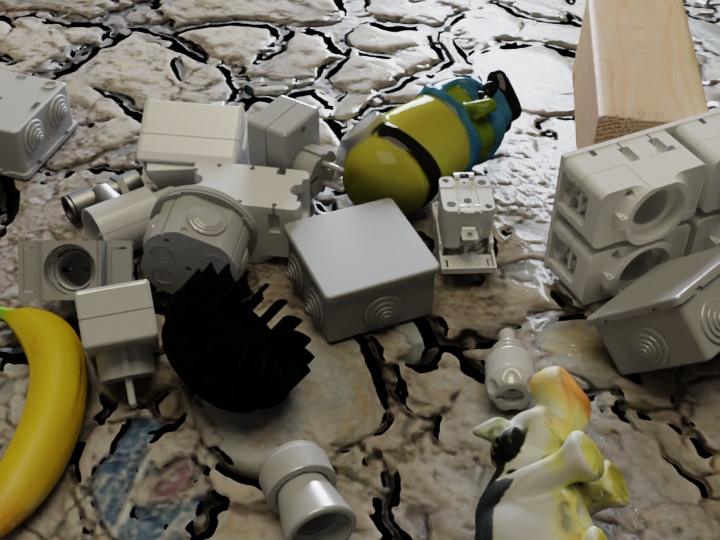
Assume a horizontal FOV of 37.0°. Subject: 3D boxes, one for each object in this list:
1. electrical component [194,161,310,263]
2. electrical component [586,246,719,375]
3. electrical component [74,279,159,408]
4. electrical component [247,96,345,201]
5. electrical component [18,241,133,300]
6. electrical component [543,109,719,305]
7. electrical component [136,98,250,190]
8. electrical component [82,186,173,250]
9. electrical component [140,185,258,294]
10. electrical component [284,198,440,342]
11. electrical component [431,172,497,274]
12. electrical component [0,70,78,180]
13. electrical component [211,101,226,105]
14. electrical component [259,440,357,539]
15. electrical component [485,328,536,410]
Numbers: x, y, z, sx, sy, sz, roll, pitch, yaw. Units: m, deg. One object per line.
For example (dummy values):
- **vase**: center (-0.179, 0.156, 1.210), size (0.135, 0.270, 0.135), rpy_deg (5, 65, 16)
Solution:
- **electrical component**: center (-0.086, -0.043, 0.828), size (0.089, 0.055, 0.050), rpy_deg (6, 42, 6)
- **electrical component**: center (0.218, 0.027, 0.726), size (0.100, 0.100, 0.048), rpy_deg (-31, 95, -31)
- **electrical component**: center (-0.156, 0.054, 0.711), size (0.047, 0.083, 0.075), rpy_deg (-10, 81, -12)
- **electrical component**: center (-0.044, -0.083, 0.852), size (0.076, 0.083, 0.047), rpy_deg (23, 46, 23)
- **electrical component**: center (-0.200, 0.000, 0.769), size (0.081, 0.042, 0.064), rpy_deg (1, 0, 1)
- **electrical component**: center (0.238, -0.050, 0.802), size (0.186, 0.105, 0.060), rpy_deg (-17, 45, -19)
- **electrical component**: center (-0.127, -0.097, 0.874), size (0.096, 0.061, 0.061), rpy_deg (5, 74, 4)
- **electrical component**: center (-0.169, -0.041, 0.834), size (0.081, 0.043, 0.043), rpy_deg (-25, 47, -27)
- **electrical component**: center (-0.118, -0.018, 0.782), size (0.080, 0.080, 0.051), rpy_deg (7, 47, 7)
- **electrical component**: center (0.000, 0.000, 0.785), size (0.100, 0.048, 0.099), rpy_deg (-15, 44, -17)
- **electrical component**: center (0.079, -0.035, 0.816), size (0.042, 0.063, 0.081), rpy_deg (-1, 41, -3)
- **electrical component**: center (-0.307, -0.129, 0.927), size (0.100, 0.048, 0.099), rpy_deg (12, 43, 13)
- **electrical component**: center (-0.137, -0.124, 0.932), size (0.046, 0.040, 0.040), rpy_deg (-6, 42, 0)
- **electrical component**: center (-0.032, 0.134, 0.635), size (0.045, 0.045, 0.055), rpy_deg (-14, 43, -17)
- **electrical component**: center (0.101, 0.064, 0.725), size (0.035, 0.035, 0.061), rpy_deg (2, 39, 2)
